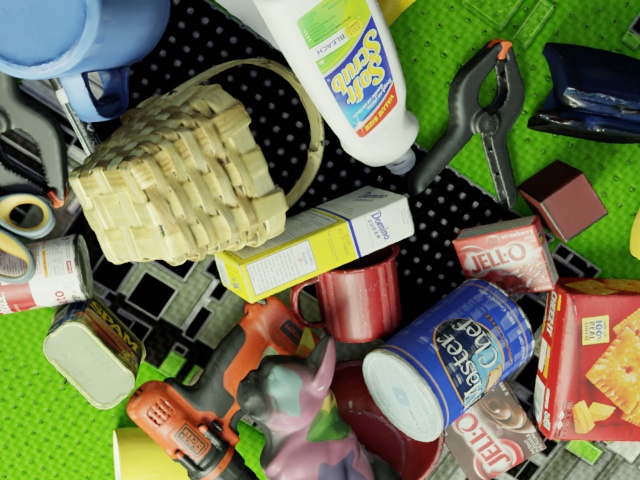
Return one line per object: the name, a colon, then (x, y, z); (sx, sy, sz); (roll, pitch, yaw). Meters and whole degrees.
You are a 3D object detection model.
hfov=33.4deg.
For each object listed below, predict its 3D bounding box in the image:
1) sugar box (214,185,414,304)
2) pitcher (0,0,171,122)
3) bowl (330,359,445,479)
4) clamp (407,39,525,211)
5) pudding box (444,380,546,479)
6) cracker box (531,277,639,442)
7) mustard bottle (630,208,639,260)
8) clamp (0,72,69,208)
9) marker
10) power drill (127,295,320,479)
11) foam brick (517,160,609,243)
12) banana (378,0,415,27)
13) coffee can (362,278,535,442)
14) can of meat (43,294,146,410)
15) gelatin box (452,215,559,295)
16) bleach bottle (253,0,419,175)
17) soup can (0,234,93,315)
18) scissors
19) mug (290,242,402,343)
sugar box: (-0.007, 0.002, 1.018); (0.176, 0.093, 0.048); (-20, 106, -17)
pitcher: (-0.208, -0.188, 0.896); (0.149, 0.243, 0.145); (37, 103, -7)
bowl: (0.046, 0.208, 1.102); (0.162, 0.055, 0.162); (3, 106, 11)
clamp: (0.148, -0.112, 1.047); (0.120, 0.039, 0.171); (-2, 103, -24)
pudding box: (0.174, 0.196, 1.136); (0.090, 0.039, 0.113); (-32, 104, 7)
cracker box: (0.340, 0.126, 1.114); (0.213, 0.072, 0.164); (2, 105, -6)
mustard bottle: (0.369, -0.071, 1.069); (0.096, 0.058, 0.192); (0, 105, -5)
clamp: (-0.302, -0.124, 1.011); (0.165, 0.036, 0.210); (-38, 107, 14)
marker: (-0.233, -0.118, 1.030); (0.020, 0.020, 0.121); (-24, 105, 2)
power drill: (-0.072, 0.162, 1.066); (0.184, 0.057, 0.187); (47, 73, -19)
foam brick: (0.240, -0.039, 1.058); (0.051, 0.078, 0.053); (-36, 106, 3)
banana: (0.124, -0.251, 1.015); (0.198, 0.037, 0.069); (-25, 125, 4)
coffee can: (0.127, 0.116, 1.049); (0.140, 0.103, 0.103); (-34, 108, -28)
can of meat: (-0.224, 0.110, 1.059); (0.057, 0.084, 0.102); (-40, 104, 7)
gelatin box: (0.187, 0.020, 1.076); (0.089, 0.030, 0.073); (-12, 110, 29)
bleach bottle: (0.035, -0.157, 0.981); (0.102, 0.068, 0.250); (-38, 131, -2)
soup can: (-0.279, 0.034, 1.043); (0.102, 0.068, 0.068); (-9, 106, -2)
scissors: (-0.337, -0.038, 1.023); (0.202, 0.016, 0.096); (40, 77, 13)
mug: (0.027, 0.053, 1.058); (0.117, 0.093, 0.081); (-16, 112, -20)
